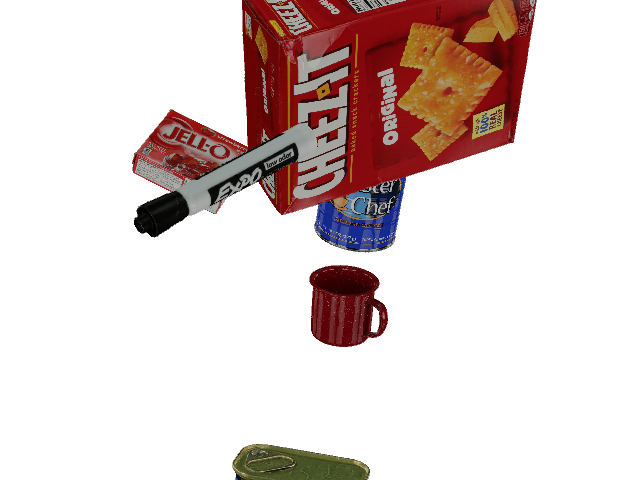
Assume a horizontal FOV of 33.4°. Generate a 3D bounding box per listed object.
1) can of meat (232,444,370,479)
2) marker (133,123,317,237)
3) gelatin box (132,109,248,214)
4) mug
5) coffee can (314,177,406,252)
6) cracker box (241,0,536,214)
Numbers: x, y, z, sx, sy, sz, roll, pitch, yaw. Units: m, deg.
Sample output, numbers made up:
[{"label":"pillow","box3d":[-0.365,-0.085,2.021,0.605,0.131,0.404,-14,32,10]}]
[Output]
[{"label":"can of meat","box3d":[-0.018,0.210,0.812,0.102,0.084,0.057,8,14,10]},{"label":"marker","box3d":[-0.052,-0.034,0.593,0.120,0.020,0.020,-31,17,-31]},{"label":"gelatin box","box3d":[-0.117,-0.074,0.976,0.089,0.030,0.073,27,45,2]},{"label":"mug","box3d":[0.039,0.092,1.419,0.117,0.081,0.093,19,28,30]},{"label":"coffee can","box3d":[0.052,-0.071,1.294,0.102,0.140,0.103,7,28,-4]},{"label":"cracker box","box3d":[0.053,-0.124,0.807,0.213,0.164,0.072,-19,48,-19]}]
